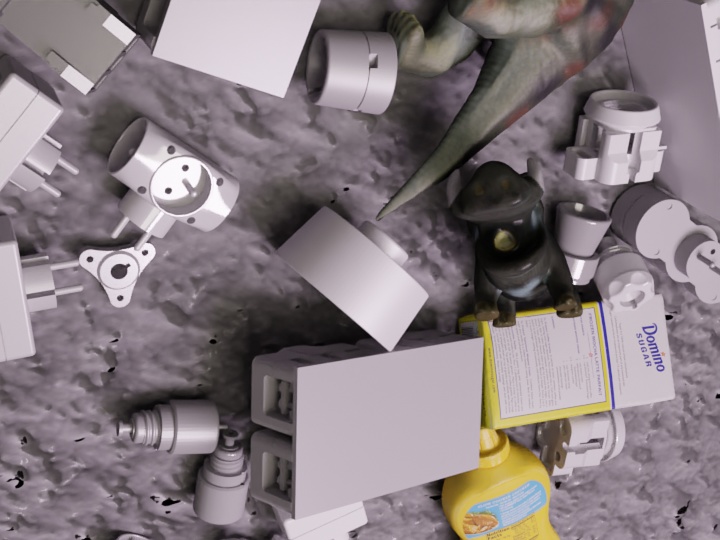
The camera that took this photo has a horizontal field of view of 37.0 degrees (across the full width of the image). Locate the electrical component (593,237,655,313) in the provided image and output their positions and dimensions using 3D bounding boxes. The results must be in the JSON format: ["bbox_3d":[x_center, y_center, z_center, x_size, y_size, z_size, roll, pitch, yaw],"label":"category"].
[{"bbox_3d":[0.211,0.000,0.879,0.043,0.062,0.043,-10,140,-8],"label":"electrical component"}]

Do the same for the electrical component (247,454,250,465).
[{"bbox_3d":[-0.057,0.136,0.842,0.044,0.044,0.065,33,103,-33],"label":"electrical component"}]

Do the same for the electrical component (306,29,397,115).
[{"bbox_3d":[-0.007,-0.134,0.722,0.047,0.055,0.055,2,114,-21],"label":"electrical component"}]

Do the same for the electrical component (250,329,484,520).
[{"bbox_3d":[0.006,0.107,0.805,0.186,0.060,0.105,-5,100,-42],"label":"electrical component"}]

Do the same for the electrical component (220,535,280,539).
[{"bbox_3d":[-0.094,0.250,0.872,0.057,0.058,0.078,29,101,-35],"label":"electrical component"}]

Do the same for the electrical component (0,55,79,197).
[{"bbox_3d":[-0.211,-0.073,0.665,0.076,0.047,0.083,37,96,-33],"label":"electrical component"}]

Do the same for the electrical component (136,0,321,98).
[{"bbox_3d":[-0.069,-0.195,0.659,0.089,0.061,0.150,14,108,-29],"label":"electrical component"}]

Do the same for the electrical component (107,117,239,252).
[{"bbox_3d":[-0.134,-0.048,0.713,0.077,0.044,0.079,33,98,-33],"label":"electrical component"}]

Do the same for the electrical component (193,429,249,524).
[{"bbox_3d":[-0.105,0.159,0.831,0.040,0.040,0.078,1,114,-24],"label":"electrical component"}]

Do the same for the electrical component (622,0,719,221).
[{"bbox_3d":[0.261,-0.137,0.807,0.060,0.105,0.186,-28,122,-9],"label":"electrical component"}]

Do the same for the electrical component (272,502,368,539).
[{"bbox_3d":[-0.031,0.207,0.884,0.066,0.047,0.076,-22,121,-13],"label":"electrical component"}]

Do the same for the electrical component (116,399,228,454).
[{"bbox_3d":[-0.140,0.116,0.794,0.078,0.040,0.040,2,113,-25],"label":"electrical component"}]

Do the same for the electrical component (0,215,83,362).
[{"bbox_3d":[-0.220,0.010,0.702,0.076,0.047,0.083,-11,118,-19],"label":"electrical component"}]

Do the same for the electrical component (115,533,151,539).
[{"bbox_3d":[-0.173,0.255,0.846,0.079,0.044,0.077,22,104,-31],"label":"electrical component"}]

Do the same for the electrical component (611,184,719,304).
[{"bbox_3d":[0.275,-0.014,0.894,0.138,0.073,0.052,32,99,-32],"label":"electrical component"}]

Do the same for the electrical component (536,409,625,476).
[{"bbox_3d":[0.195,0.141,0.946,0.057,0.058,0.078,-2,115,-20],"label":"electrical component"}]

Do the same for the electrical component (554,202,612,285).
[{"bbox_3d":[0.172,-0.021,0.862,0.045,0.045,0.055,3,114,-25],"label":"electrical component"}]

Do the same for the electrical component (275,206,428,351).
[{"bbox_3d":[0.000,0.000,0.762,0.060,0.108,0.108,-49,124,-2],"label":"electrical component"}]

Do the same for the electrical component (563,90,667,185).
[{"bbox_3d":[0.198,-0.103,0.826,0.078,0.058,0.057,-8,120,-21],"label":"electrical component"}]
